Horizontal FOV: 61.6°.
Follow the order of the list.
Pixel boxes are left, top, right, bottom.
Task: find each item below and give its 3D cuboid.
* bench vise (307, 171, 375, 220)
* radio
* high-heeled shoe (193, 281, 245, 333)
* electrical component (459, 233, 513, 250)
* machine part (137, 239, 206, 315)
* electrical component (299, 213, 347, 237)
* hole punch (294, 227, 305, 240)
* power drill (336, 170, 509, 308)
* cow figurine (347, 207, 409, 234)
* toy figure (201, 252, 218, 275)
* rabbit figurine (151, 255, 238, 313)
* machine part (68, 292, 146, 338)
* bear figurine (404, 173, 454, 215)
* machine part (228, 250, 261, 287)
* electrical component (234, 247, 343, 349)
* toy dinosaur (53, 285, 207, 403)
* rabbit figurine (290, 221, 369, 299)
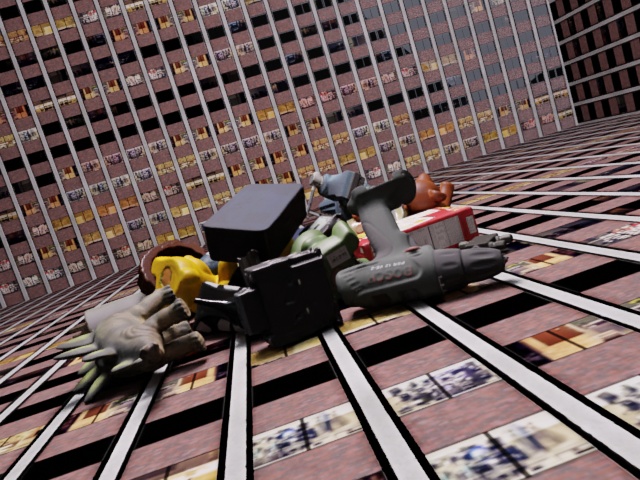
[{"bbox_3d":[0.054,-0.086,1.248,0.223,0.128,0.241,9,-8,-21],"label":"bench vise"},{"bbox_3d":[-0.117,-0.037,1.014,0.131,0.073,0.230,1,25,15],"label":"radio"},{"bbox_3d":[-0.134,0.121,0.892,0.145,0.086,0.248,11,-12,-7],"label":"high-heeled shoe"},{"bbox_3d":[0.272,0.009,0.901,0.094,0.021,0.063,-11,10,40],"label":"electrical component"},{"bbox_3d":[-0.299,0.081,1.149,0.179,0.179,0.056,-25,-22,-47],"label":"machine part"},{"bbox_3d":[-0.002,-0.003,1.083,0.075,0.047,0.119,2,44,48],"label":"electrical component"},{"bbox_3d":[-0.030,0.007,1.246,0.142,0.092,0.116,-17,-10,-29],"label":"hole punch"},{"bbox_3d":[0.129,-0.001,0.780,0.232,0.207,0.085,-21,-35,13],"label":"power drill"},{"bbox_3d":[0.105,-0.012,1.155,0.195,0.085,0.127,-29,-37,22],"label":"cow figurine"},{"bbox_3d":[-0.189,0.033,1.149,0.154,0.057,0.064,-30,44,-23],"label":"toy figure"},{"bbox_3d":[-0.223,0.085,1.049,0.162,0.122,0.173,-26,-33,32],"label":"rabbit figurine"},{"bbox_3d":[-0.406,0.158,1.147,0.243,0.079,0.079,-20,8,-20],"label":"machine part"},{"bbox_3d":[0.231,-0.100,1.189,0.120,0.132,0.195,0,-22,20],"label":"bear figurine"},{"bbox_3d":[-0.125,0.075,0.915,0.039,0.084,0.139,-21,-12,-36],"label":"machine part"},{"bbox_3d":[-0.047,0.081,0.738,0.134,0.114,0.058,-20,3,-19],"label":"electrical component"},{"bbox_3d":[-0.306,0.155,0.849,0.198,0.105,0.471,-24,5,-22],"label":"toy dinosaur"},{"bbox_3d":[-0.004,0.044,0.934,0.159,0.121,0.170,-40,25,-5],"label":"rabbit figurine"}]
